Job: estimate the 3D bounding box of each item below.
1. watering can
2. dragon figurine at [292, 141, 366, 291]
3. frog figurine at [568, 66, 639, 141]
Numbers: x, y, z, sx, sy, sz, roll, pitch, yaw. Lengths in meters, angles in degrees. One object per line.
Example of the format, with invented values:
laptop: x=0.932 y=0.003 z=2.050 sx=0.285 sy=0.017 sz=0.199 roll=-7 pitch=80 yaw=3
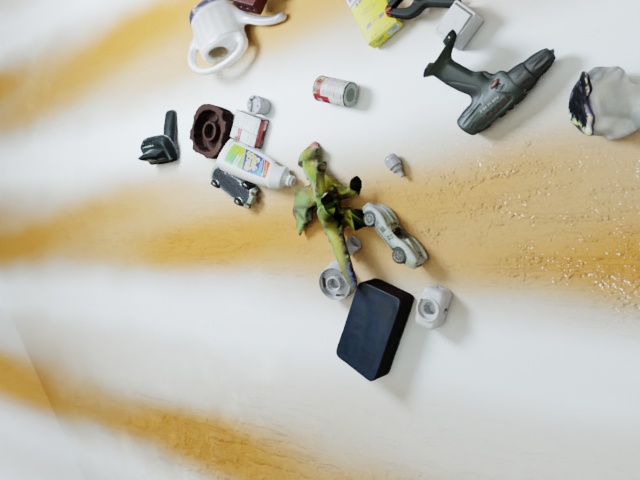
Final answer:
watering can: x=-0.268 y=-0.639 z=1.540 sx=0.345 sy=0.103 sz=0.227 roll=-27 pitch=74 yaw=20
dragon figurine: x=0.004 y=-0.068 z=1.358 sx=0.241 sy=0.122 sz=0.413 roll=-15 pitch=77 yaw=60
frog figurine: x=0.554 y=-0.255 z=0.952 sx=0.159 sy=0.121 sz=0.139 roll=-6 pitch=79 yaw=1
